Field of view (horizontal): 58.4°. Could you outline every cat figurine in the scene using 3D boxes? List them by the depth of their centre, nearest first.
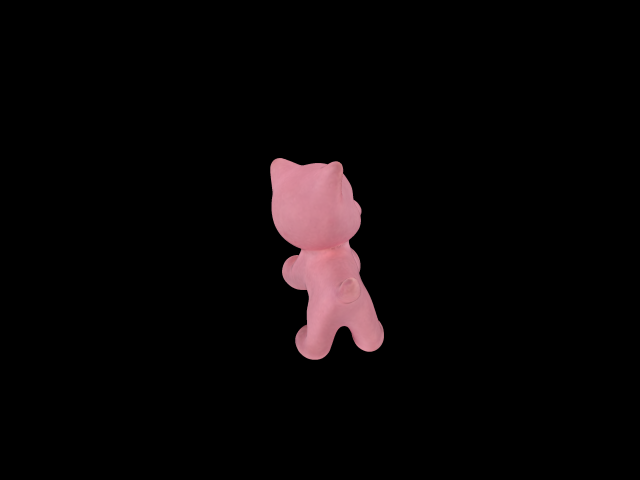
[{"bbox_3d":[0.004,0.001,0.400,0.067,0.118,0.127,-12,50,-10],"label":"cat figurine"}]
